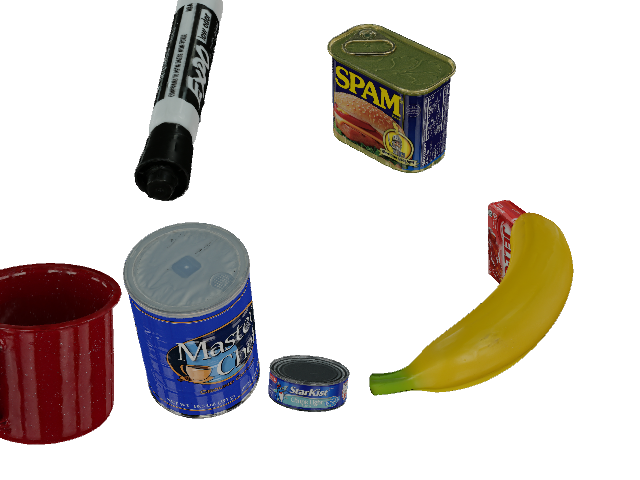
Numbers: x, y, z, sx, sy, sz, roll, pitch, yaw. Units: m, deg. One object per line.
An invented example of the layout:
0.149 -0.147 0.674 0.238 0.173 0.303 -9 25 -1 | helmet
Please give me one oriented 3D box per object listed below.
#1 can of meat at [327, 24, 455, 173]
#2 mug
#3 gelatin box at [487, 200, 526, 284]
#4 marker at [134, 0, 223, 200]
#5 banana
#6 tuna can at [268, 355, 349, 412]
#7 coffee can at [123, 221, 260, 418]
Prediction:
0.054 -0.111 0.844 0.102 0.084 0.057 32 52 32 | can of meat
-0.171 0.072 0.632 0.093 0.081 0.117 12 24 22 | mug
0.205 0.011 1.124 0.030 0.089 0.073 -14 30 -16 | gelatin box
-0.052 -0.058 0.400 0.020 0.020 0.121 0 43 2 | marker
0.105 0.031 0.606 0.070 0.037 0.197 15 34 31 | banana
-0.013 0.153 1.143 0.086 0.034 0.086 5 13 -1 | tuna can
-0.107 0.069 0.912 0.103 0.103 0.140 -1 -45 1 | coffee can
